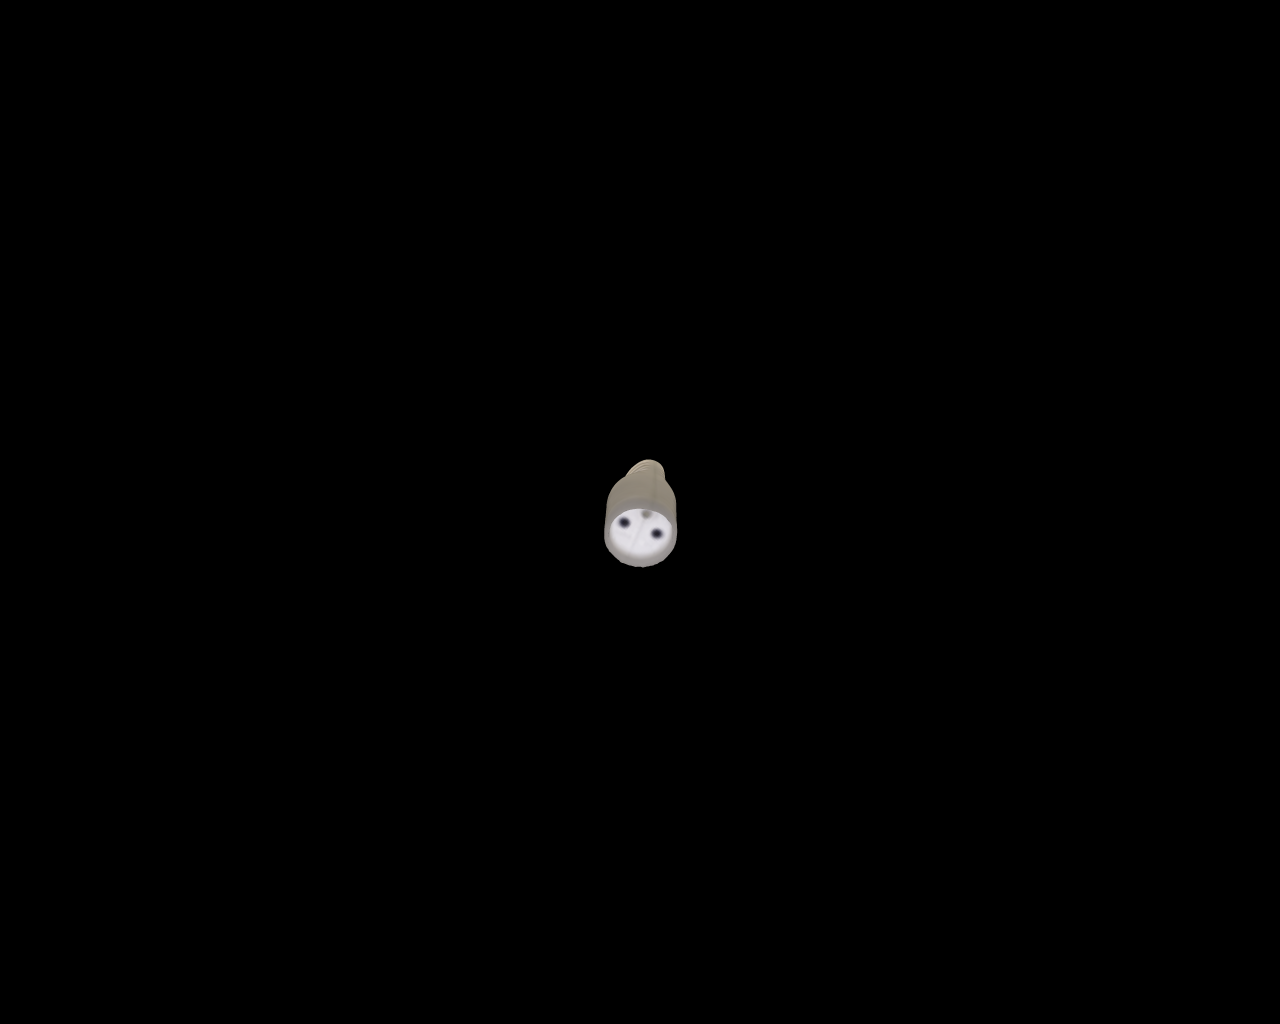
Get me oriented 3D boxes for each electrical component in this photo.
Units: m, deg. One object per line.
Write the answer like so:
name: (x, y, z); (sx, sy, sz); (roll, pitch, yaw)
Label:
electrical component: (0.001, -0.003, 0.650); (0.043, 0.043, 0.081); (0, 27, 0)
